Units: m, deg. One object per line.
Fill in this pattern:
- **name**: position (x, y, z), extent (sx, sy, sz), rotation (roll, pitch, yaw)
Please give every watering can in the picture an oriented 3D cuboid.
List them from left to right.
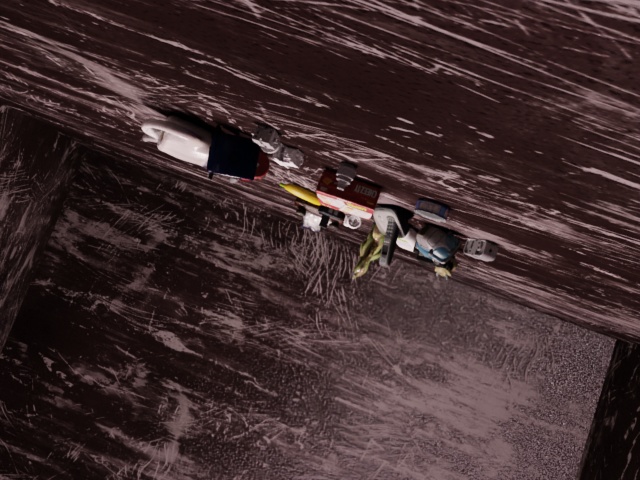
- **watering can**: position (-0.391, -0.278, 1.448), extent (0.223, 0.104, 0.348), rotation (21, 176, -23)

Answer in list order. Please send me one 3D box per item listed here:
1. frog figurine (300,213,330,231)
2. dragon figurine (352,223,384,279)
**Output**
- **frog figurine**: position (0.007, -0.108, 2.154), extent (0.157, 0.126, 0.136), rotation (-30, 132, 35)
- **dragon figurine**: position (0.180, 0.062, 2.005), extent (0.123, 0.401, 0.247), rotation (34, -142, 14)
